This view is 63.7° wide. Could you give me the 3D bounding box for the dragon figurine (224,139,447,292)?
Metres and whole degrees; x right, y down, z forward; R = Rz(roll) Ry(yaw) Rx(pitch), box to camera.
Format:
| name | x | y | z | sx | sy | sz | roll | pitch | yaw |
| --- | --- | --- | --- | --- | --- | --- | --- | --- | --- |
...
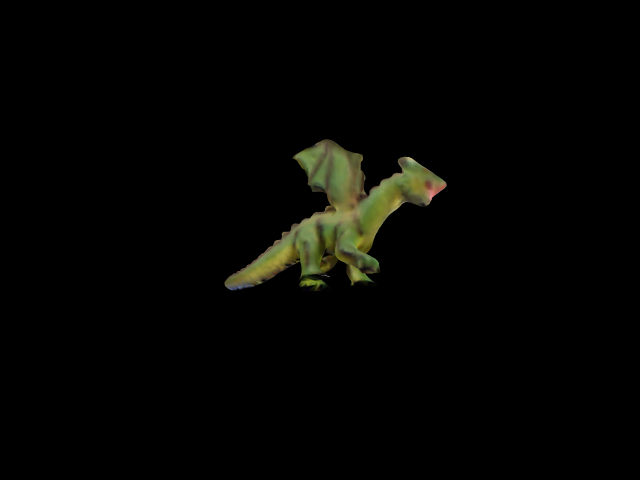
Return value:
| name | x | y | z | sx | sy | sz | roll | pitch | yaw |
| --- | --- | --- | --- | --- | --- | --- | --- | --- | --- |
| dragon figurine | 0.003 | -0.043 | 0.850 | 0.409 | 0.245 | 0.121 | -6 | -14 | 26 |
